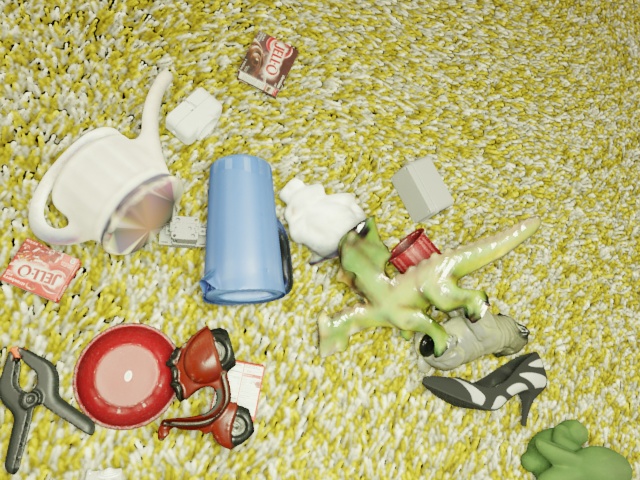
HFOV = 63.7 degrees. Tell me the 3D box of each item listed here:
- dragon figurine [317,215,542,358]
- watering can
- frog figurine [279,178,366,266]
[{"bbox_3d":[0.143,0.056,0.856,0.241,0.124,0.406,34,105,-14],"label":"dragon figurine"},{"bbox_3d":[-0.309,-0.119,0.830,0.226,0.102,0.351,35,77,20],"label":"watering can"},{"bbox_3d":[0.003,-0.046,0.919,0.137,0.123,0.159,-30,96,-3],"label":"frog figurine"}]
